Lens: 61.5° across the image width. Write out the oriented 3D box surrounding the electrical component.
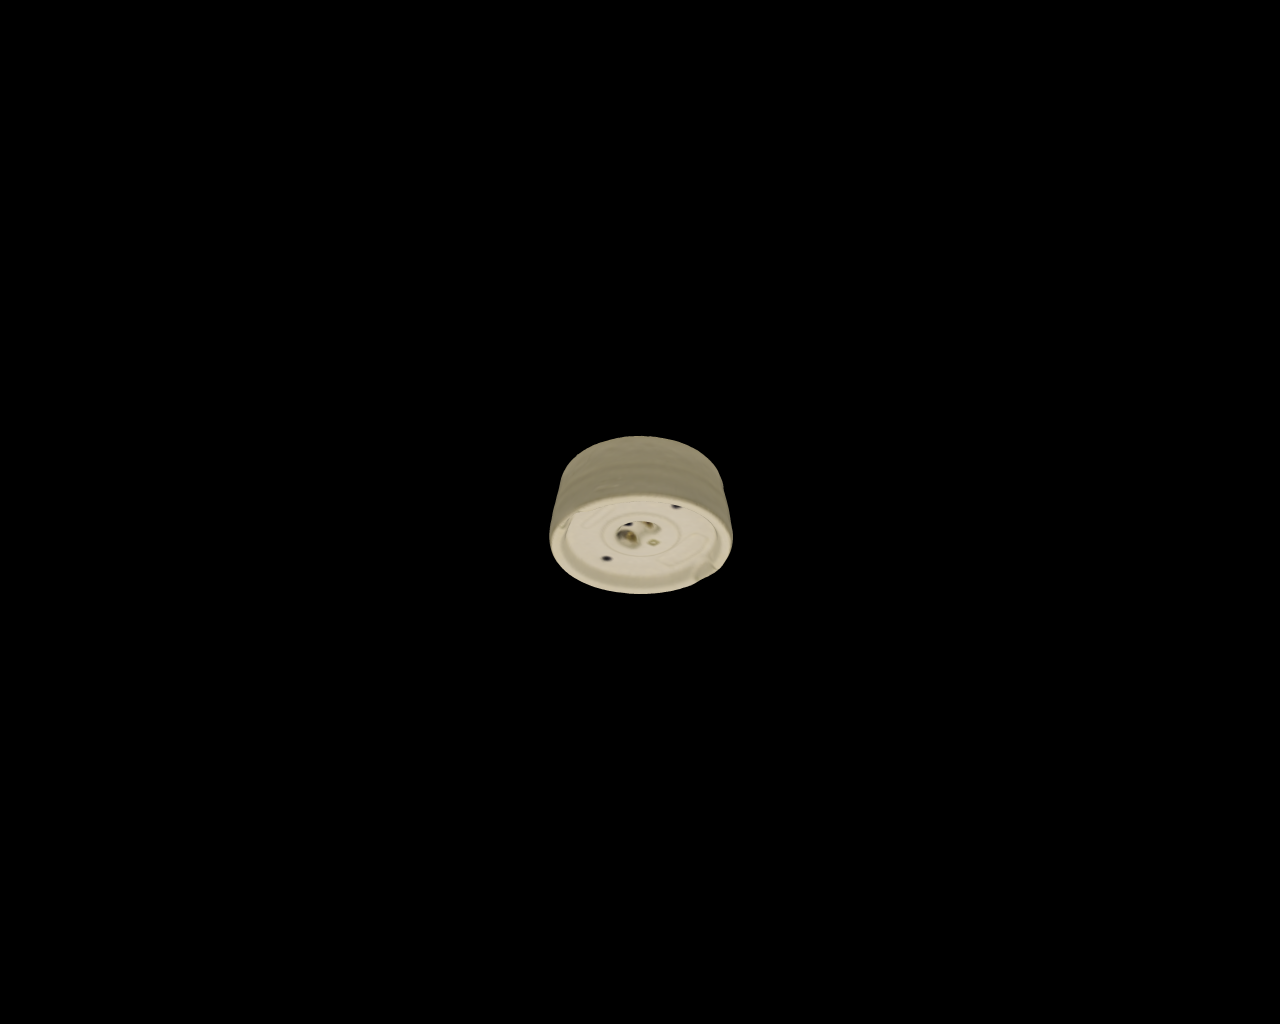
[{"bbox_3d":[0.001,-0.003,0.650,0.108,0.060,0.108,0,-35,0],"label":"electrical component"}]
